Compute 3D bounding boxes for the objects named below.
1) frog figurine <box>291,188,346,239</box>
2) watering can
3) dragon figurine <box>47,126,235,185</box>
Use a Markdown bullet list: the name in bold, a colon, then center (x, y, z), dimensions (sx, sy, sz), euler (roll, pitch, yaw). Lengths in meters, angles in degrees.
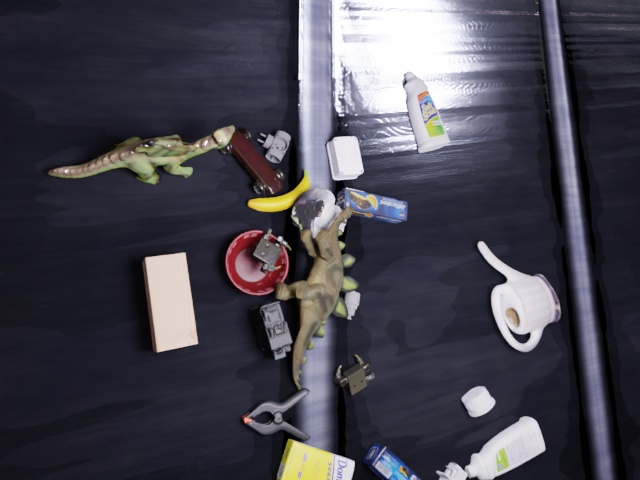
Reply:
- **frog figurine**: center (0.004, -0.069, 1.371), dimensions (0.160, 0.123, 0.136), euler (-4, 109, -57)
- **watering can**: center (0.603, 0.155, 1.560), dimensions (0.225, 0.103, 0.350), euler (-11, 81, -26)
- **dragon figurine**: center (-0.388, -0.200, 1.158), dimensions (0.413, 0.241, 0.122), euler (-17, 91, -27)
